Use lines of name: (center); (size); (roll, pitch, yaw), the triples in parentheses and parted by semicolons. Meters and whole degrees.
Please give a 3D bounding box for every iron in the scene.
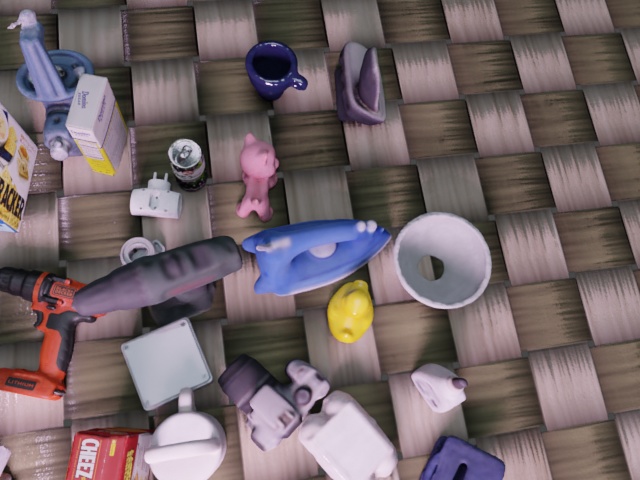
iron: (0.009, 0.003, 0.928); (0.258, 0.141, 0.118); (-15, 76, -11)

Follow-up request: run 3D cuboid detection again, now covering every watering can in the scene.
watering can: (-0.182, 0.297, 0.791); (0.101, 0.194, 0.173); (-25, 78, -13)

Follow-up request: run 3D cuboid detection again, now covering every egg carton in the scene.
egg carton: (0.044, 0.313, 0.878); (0.107, 0.069, 0.150); (-41, 82, -16)

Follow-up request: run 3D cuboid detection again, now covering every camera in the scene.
camera: (-0.077, 0.227, 0.873); (0.137, 0.101, 0.143); (42, 74, 7)

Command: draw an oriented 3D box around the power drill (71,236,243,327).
power drill: (-0.225, 0.070, 0.846); (0.230, 0.208, 0.075); (-24, 77, -13)

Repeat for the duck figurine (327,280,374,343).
duck figurine: (0.054, 0.113, 0.930); (0.077, 0.086, 0.104); (17, 72, -1)

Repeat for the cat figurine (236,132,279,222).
cat figurine: (-0.104, -0.109, 0.961); (0.067, 0.117, 0.128); (5, 73, -5)

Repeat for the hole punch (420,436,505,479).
hole punch: (0.212, 0.364, 0.871); (0.101, 0.091, 0.109); (29, 72, 3)

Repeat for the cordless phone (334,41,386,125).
cordless phone: (0.082, -0.299, 1.004); (0.094, 0.185, 0.147); (-6, 74, -8)

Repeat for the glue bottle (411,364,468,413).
glue bottle: (0.190, 0.222, 0.868); (0.037, 0.173, 0.078); (-30, 79, -14)

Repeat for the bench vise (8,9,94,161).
bench vise: (-0.413, -0.242, 0.911); (0.121, 0.219, 0.207); (-25, 78, -13)

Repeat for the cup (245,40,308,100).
cup: (-0.076, -0.289, 1.030); (0.117, 0.095, 0.092); (29, 72, 3)

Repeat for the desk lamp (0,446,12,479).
desk lamp: (-0.473, 0.341, 0.734); (0.118, 0.213, 0.203); (14, 72, -2)

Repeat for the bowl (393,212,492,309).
bowl: (0.200, 0.041, 0.974); (0.167, 0.074, 0.167); (2, 73, -6)
